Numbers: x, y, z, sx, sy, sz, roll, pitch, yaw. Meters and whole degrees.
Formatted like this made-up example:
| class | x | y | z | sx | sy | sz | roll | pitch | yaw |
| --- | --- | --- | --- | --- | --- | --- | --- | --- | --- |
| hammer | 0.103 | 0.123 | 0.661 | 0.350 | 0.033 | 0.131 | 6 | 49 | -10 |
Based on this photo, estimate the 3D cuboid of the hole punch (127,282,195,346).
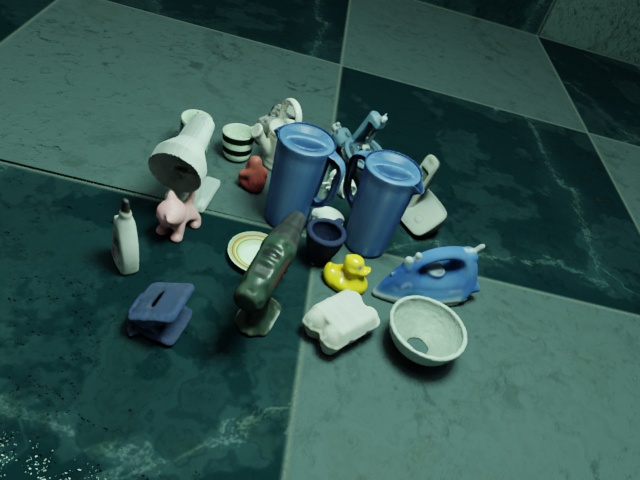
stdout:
| class | x | y | z | sx | sy | sz | roll | pitch | yaw |
| --- | --- | --- | --- | --- | --- | --- | --- | --- | --- |
| hole punch | -0.294 | 0.126 | 1.057 | 0.101 | 0.091 | 0.109 | 20 | 40 | 2 |

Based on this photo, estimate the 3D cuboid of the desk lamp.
| class | x | y | z | sx | sy | sz | roll | pitch | yaw |
| --- | --- | --- | --- | --- | --- | --- | --- | --- | --- |
| desk lamp | -0.296 | -0.165 | 1.287 | 0.118 | 0.213 | 0.203 | 18 | 40 | 0 |

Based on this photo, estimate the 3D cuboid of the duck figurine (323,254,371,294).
| class | x | y | z | sx | sy | sz | roll | pitch | yaw |
| --- | --- | --- | --- | --- | --- | --- | --- | --- | --- |
| duck figurine | 0.063 | 0.066 | 1.262 | 0.104 | 0.086 | 0.077 | 20 | 40 | 2 |

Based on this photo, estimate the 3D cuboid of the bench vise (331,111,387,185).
| class | x | y | z | sx | sy | sz | roll | pitch | yaw |
| --- | --- | --- | --- | --- | --- | --- | --- | --- | --- |
| bench vise | 0.097 | -0.267 | 1.543 | 0.207 | 0.220 | 0.122 | 35 | 43 | 19 |

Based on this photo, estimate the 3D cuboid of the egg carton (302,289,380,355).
| class | x | y | z | sx | sy | sz | roll | pitch | yaw |
| --- | --- | --- | --- | --- | --- | --- | --- | --- | --- |
| egg carton | 0.043 | 0.164 | 1.159 | 0.151 | 0.069 | 0.107 | -23 | 55 | -38 |

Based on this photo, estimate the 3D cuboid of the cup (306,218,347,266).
| class | x | y | z | sx | sy | sz | roll | pitch | yaw |
| --- | --- | --- | --- | --- | --- | --- | --- | --- | --- |
| cup | 0.012 | 0.005 | 1.305 | 0.091 | 0.095 | 0.118 | 31 | 42 | 14 |

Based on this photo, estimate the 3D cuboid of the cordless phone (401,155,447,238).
| class | x | y | z | sx | sy | sz | roll | pitch | yaw |
| --- | --- | --- | --- | --- | --- | --- | --- | --- | --- |
| cordless phone | 0.273 | -0.112 | 1.462 | 0.094 | 0.185 | 0.147 | -11 | 48 | -30 |

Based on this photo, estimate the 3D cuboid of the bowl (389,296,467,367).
| class | x | y | z | sx | sy | sz | roll | pitch | yaw |
| --- | --- | --- | --- | --- | --- | --- | --- | --- | --- |
| bowl | 0.212 | 0.199 | 1.179 | 0.167 | 0.075 | 0.167 | 11 | 41 | -9 |

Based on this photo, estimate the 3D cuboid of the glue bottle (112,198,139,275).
| class | x | y | z | sx | sy | sz | roll | pitch | yaw |
| --- | --- | --- | --- | --- | --- | --- | --- | --- | --- |
| glue bottle | -0.381 | -0.014 | 1.118 | 0.037 | 0.173 | 0.078 | -17 | 52 | -34 |

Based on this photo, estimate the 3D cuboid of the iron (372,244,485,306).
| class | x | y | z | sx | sy | sz | roll | pitch | yaw |
| --- | --- | --- | --- | --- | --- | --- | --- | --- | --- |
| iron | 0.250 | 0.067 | 1.288 | 0.259 | 0.141 | 0.118 | -4 | 45 | -24 |

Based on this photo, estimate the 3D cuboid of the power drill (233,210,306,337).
| class | x | y | z | sx | sy | sz | roll | pitch | yaw |
| --- | --- | --- | --- | --- | --- | --- | --- | --- | --- |
| power drill | -0.100 | 0.076 | 1.096 | 0.075 | 0.208 | 0.230 | 23 | 41 | 5 |

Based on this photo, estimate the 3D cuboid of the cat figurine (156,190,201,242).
| class | x | y | z | sx | sy | sz | roll | pitch | yaw |
| --- | --- | --- | --- | --- | --- | --- | --- | --- | --- |
| cat figurine | -0.309 | -0.061 | 1.240 | 0.067 | 0.118 | 0.128 | 27 | 41 | 10 |

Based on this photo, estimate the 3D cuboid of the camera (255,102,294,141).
| class | x | y | z | sx | sy | sz | roll | pitch | yaw |
| --- | --- | --- | --- | --- | --- | --- | --- | --- | --- |
| camera | -0.089 | -0.315 | 1.619 | 0.136 | 0.101 | 0.143 | 31 | 42 | 15 |

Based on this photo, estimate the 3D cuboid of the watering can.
| class | x | y | z | sx | sy | sz | roll | pitch | yaw |
| --- | --- | --- | --- | --- | --- | --- | --- | --- | --- |
| watering can | -0.094 | -0.278 | 1.503 | 0.100 | 0.194 | 0.173 | 38 | 44 | 22 |

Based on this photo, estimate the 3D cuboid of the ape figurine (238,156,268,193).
| class | x | y | z | sx | sy | sz | roll | pitch | yaw |
| --- | --- | --- | --- | --- | --- | --- | --- | --- | --- |
| ape figurine | -0.165 | -0.172 | 1.438 | 0.078 | 0.092 | 0.076 | 1 | 43 | -19 |
